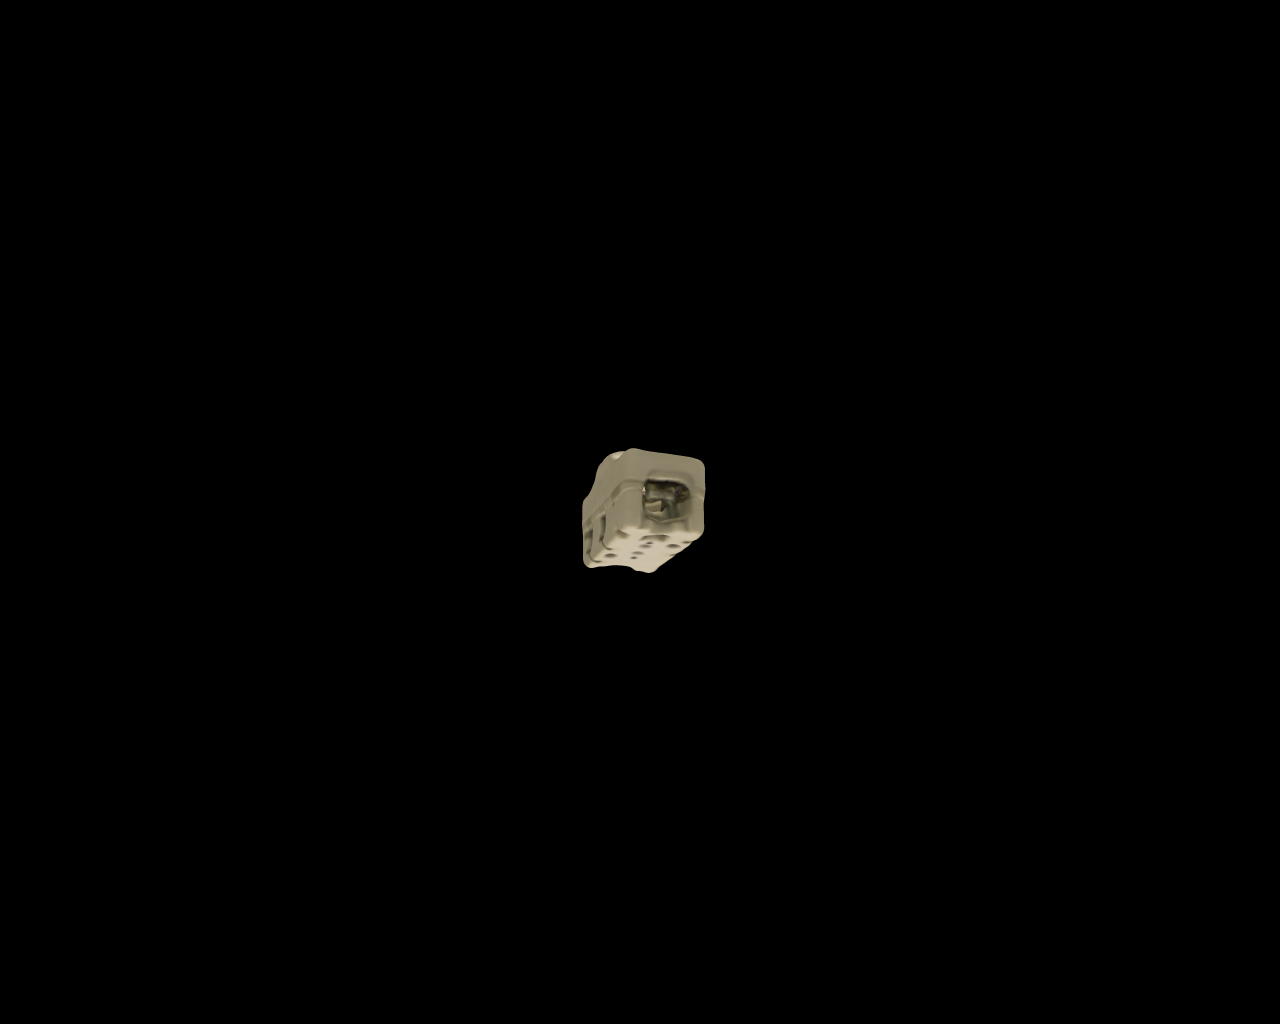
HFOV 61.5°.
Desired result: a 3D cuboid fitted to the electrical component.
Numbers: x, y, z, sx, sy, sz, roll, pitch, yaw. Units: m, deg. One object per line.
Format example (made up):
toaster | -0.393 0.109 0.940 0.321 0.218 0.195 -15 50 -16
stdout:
electrical component | 0.001 -0.003 0.650 0.050 0.056 0.089 7 -21 -18
